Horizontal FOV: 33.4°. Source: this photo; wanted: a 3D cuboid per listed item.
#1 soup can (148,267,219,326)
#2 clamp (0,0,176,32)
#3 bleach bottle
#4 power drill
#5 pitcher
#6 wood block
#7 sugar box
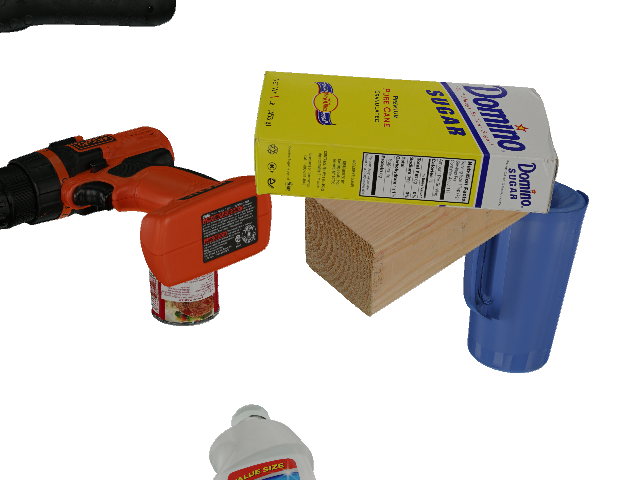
[{"bbox_3d":[-0.135,0.023,1.047,0.068,0.102,0.068,0,23,0],"label":"soup can"},{"bbox_3d":[-0.174,-0.142,0.606,0.171,0.039,0.120,-6,23,-13],"label":"clamp"},{"bbox_3d":[-0.045,0.204,0.732,0.102,0.068,0.251,-7,31,-6],"label":"bleach bottle"},{"bbox_3d":[-0.141,-0.027,0.747,0.188,0.057,0.184,23,34,39],"label":"power drill"},{"bbox_3d":[0.248,0.046,1.361,0.149,0.243,0.145,5,24,1],"label":"pitcher"},{"bbox_3d":[0.093,-0.032,0.966,0.205,0.090,0.091,-31,51,-28],"label":"wood block"},{"bbox_3d":[0.050,-0.062,0.653,0.176,0.048,0.093,1,36,1],"label":"sugar box"}]
